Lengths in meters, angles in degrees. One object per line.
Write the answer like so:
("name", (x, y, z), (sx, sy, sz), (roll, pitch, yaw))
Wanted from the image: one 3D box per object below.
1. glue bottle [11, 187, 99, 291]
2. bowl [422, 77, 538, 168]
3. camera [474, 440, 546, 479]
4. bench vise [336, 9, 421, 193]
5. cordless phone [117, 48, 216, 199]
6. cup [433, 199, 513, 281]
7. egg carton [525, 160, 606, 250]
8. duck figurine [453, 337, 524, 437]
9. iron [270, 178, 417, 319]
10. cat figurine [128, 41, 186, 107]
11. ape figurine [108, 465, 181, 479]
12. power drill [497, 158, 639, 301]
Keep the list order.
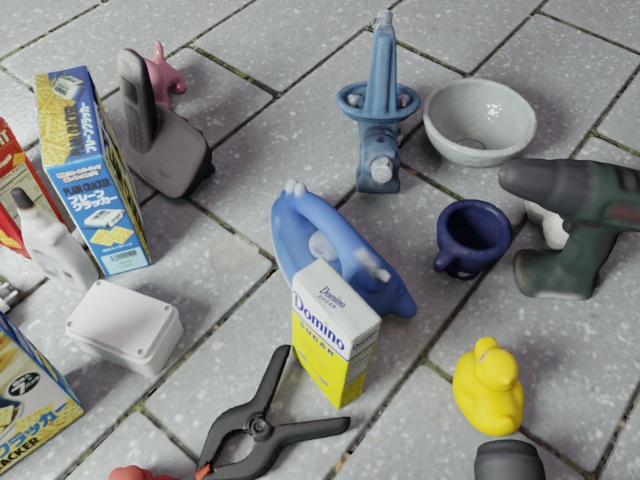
("glue bottle", (-0.325, -0.004, 0.684), (0.078, 0.173, 0.037), (19, 57, 13))
("bowl", (0.232, -0.163, 0.863), (0.167, 0.075, 0.167), (0, 55, 0))
("camera", (0.204, 0.265, 0.545), (0.143, 0.101, 0.137), (3, 55, 2))
("bench vise", (0.094, -0.183, 0.786), (0.121, 0.220, 0.207), (-14, 56, -10))
("cordless phone", (-0.221, -0.158, 0.787), (0.147, 0.185, 0.094), (34, 61, 21))
("cup", (0.179, 0.017, 0.722), (0.091, 0.095, 0.118), (39, 63, 24))
("egg carton", (0.362, -0.046, 0.785), (0.150, 0.069, 0.107), (-17, 57, -12))
("duck figurine", (0.192, 0.157, 0.630), (0.077, 0.086, 0.104), (-7, 55, -5))
("iron", (0.006, 0.003, 0.703), (0.119, 0.141, 0.257), (-30, 60, -20))
("cat figurine", (-0.267, -0.256, 0.896), (0.067, 0.118, 0.128), (9, 55, 6))
("ape figurine", (-0.178, 0.248, 0.558), (0.077, 0.092, 0.076), (33, 61, 21))
("power drill", (0.302, -0.012, 0.675), (0.229, 0.208, 0.075), (2, 55, 1))
